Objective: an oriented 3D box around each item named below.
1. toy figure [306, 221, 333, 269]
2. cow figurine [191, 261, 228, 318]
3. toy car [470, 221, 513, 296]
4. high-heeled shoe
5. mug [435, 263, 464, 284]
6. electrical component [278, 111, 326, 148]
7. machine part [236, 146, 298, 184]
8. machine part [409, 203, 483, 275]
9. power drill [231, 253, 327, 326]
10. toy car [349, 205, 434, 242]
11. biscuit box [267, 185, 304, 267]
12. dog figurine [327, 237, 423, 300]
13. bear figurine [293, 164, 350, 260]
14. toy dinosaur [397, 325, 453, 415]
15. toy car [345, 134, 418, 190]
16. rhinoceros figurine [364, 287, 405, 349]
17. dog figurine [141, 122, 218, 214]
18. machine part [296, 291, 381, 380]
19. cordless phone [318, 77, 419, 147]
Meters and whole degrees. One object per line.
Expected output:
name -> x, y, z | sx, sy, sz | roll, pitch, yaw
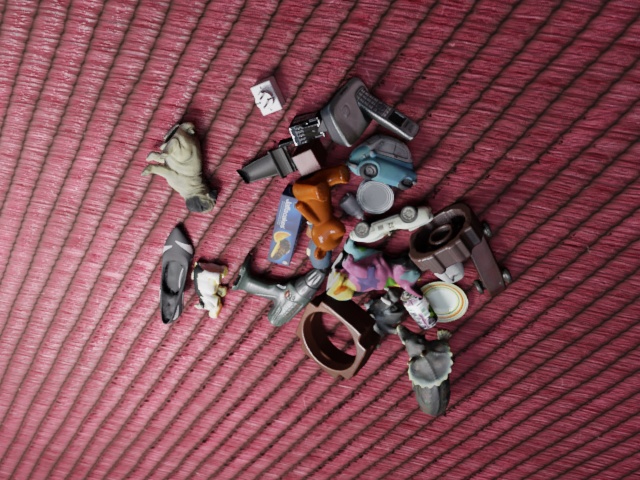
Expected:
toy figure -> -0.004, -0.003, 1.322 | 0.058, 0.064, 0.154 | 23, 128, 43
cow figurine -> -0.308, 0.137, 1.464 | 0.098, 0.068, 0.167 | 15, 120, 8
toy car -> 0.387, 0.043, 1.276 | 0.089, 0.053, 0.202 | -28, 111, 10
high-heeled shoe -> -0.391, 0.097, 1.409 | 0.086, 0.145, 0.248 | 7, 125, 6
mug -> 0.302, 0.060, 1.277 | 0.081, 0.110, 0.107 | -34, 124, 21
electrical component -> -0.041, -0.241, 1.171 | 0.119, 0.075, 0.047 | -10, 120, 20
machine part -> -0.126, -0.168, 1.255 | 0.139, 0.039, 0.084 | -16, 123, 18
machine part -> 0.280, -0.004, 1.201 | 0.179, 0.179, 0.056 | -32, 115, 27
power drill -> -0.116, 0.113, 1.413 | 0.207, 0.086, 0.232 | 24, 123, -12
toy car -> 0.164, -0.035, 1.250 | 0.202, 0.073, 0.056 | -19, 85, 21
biscuit box -> -0.079, -0.034, 1.316 | 0.063, 0.059, 0.202 | 16, 123, 1
dog figurine -> 0.145, 0.094, 1.326 | 0.219, 0.108, 0.191 | 22, 121, -6
bear figurine -> 0.017, -0.057, 1.206 | 0.132, 0.120, 0.195 | -1, 119, 47
toy dinosaur -> 0.296, 0.382, 1.426 | 0.131, 0.192, 0.404 | -4, 120, 16
toy car -> 0.141, -0.175, 1.161 | 0.162, 0.109, 0.102 | 14, 106, -9
rhinoceros figurine -> 0.160, 0.200, 1.415 | 0.112, 0.073, 0.190 | 35, 124, 1
dog figurine -> -0.295, -0.165, 1.267 | 0.190, 0.121, 0.172 | 36, 126, -28
machine part -> 0.046, 0.247, 1.410 | 0.202, 0.087, 0.200 | 39, 130, 21
cordless phone -> 0.102, -0.234, 1.093 | 0.184, 0.146, 0.088 | 31, 143, 5
